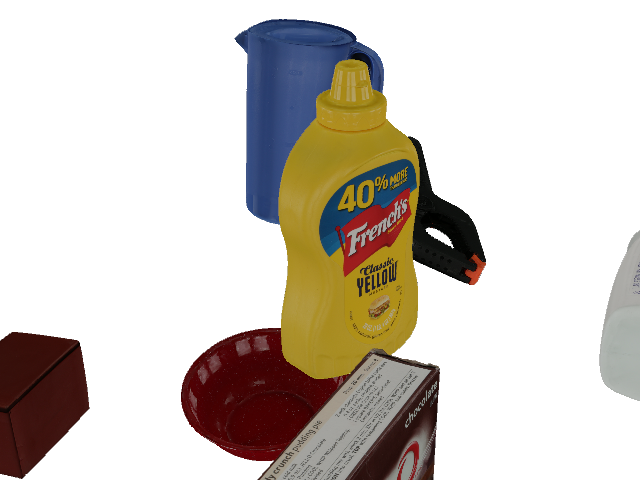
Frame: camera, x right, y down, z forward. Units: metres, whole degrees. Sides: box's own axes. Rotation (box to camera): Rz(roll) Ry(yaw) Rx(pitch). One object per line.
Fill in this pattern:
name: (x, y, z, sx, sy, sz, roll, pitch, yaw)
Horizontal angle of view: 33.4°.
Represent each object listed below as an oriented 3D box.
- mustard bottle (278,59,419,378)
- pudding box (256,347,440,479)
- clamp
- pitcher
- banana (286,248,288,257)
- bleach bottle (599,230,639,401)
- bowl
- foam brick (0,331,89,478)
mustard bottle: (0.019, -0.015, 0.647, 0.096, 0.192, 0.058, -22, 34, -33)
pudding box: (0.012, 0.113, 0.456, 0.039, 0.090, 0.113, 15, 35, 23)
clamp: (0.093, -0.029, 1.154, 0.164, 0.036, 0.210, -16, 52, -30)
pitcher: (-0.022, -0.145, 1.324, 0.144, 0.243, 0.149, -9, 28, -30)
banana: (0.005, -0.009, 0.927, 0.069, 0.198, 0.037, 4, -41, -8)
bleach bottle: (0.258, 0.036, 0.743, 0.103, 0.068, 0.250, 9, 20, 19)
bowl: (-0.049, 0.157, 1.020, 0.162, 0.055, 0.162, -4, 37, 3)
foam brick: (-0.188, 0.099, 0.662, 0.053, 0.051, 0.078, 7, 28, 21)
